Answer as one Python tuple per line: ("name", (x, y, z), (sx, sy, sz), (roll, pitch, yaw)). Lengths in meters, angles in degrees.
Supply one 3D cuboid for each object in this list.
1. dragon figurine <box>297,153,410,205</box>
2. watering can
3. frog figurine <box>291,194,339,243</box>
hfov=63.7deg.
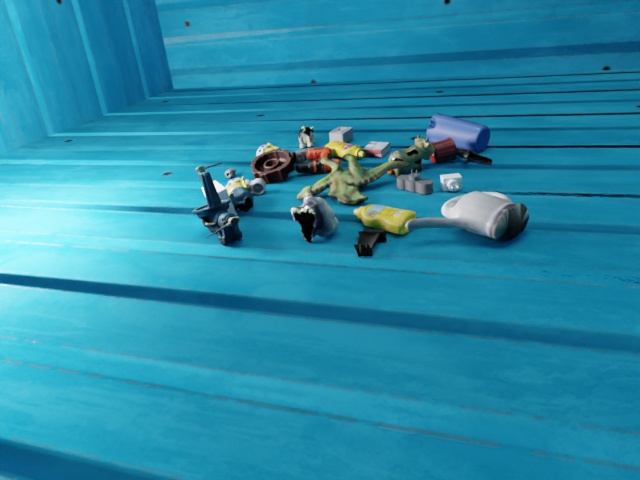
("dragon figurine", (0.120, -0.194, 1.802), (0.410, 0.119, 0.249), (-5, 42, 7))
("watering can", (0.423, -0.060, 1.423), (0.351, 0.102, 0.226), (-22, 31, -31))
("frog figurine", (0.005, -0.078, 1.547), (0.138, 0.120, 0.161), (44, 36, 16))
